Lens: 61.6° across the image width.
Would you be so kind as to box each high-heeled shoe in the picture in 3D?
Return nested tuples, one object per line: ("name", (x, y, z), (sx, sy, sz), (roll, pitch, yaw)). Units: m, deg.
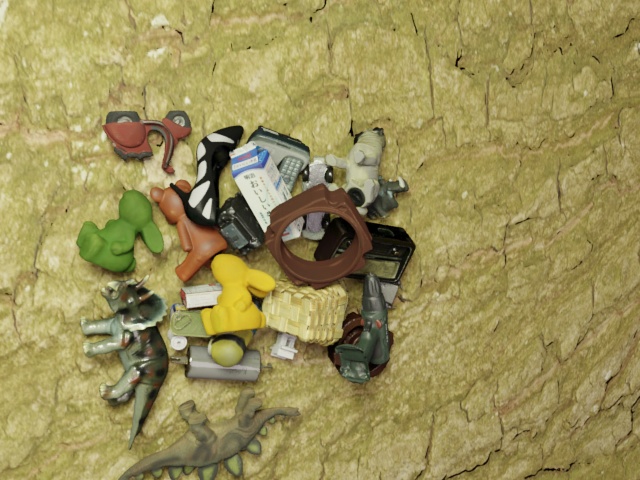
("high-heeled shoe", (-0.211, -0.143, 1.161), (0.145, 0.086, 0.249), (36, 69, 15))

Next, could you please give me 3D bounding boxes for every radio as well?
("radio", (0.113, 0.026, 1.312), (0.229, 0.073, 0.131), (8, 123, -29))

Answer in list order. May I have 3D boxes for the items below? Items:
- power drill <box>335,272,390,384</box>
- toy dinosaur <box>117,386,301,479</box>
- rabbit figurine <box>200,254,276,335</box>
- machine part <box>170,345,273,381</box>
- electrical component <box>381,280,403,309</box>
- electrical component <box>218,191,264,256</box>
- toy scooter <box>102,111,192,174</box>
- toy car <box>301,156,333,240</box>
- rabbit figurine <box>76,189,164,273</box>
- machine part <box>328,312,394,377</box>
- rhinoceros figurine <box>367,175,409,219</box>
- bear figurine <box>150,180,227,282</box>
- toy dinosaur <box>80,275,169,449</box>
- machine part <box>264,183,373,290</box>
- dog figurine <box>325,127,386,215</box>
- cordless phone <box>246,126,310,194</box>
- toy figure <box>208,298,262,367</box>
("power drill", (0.106, 0.219, 1.270), (0.086, 0.207, 0.231), (-1, 115, 20))
("toy dinosaur", (-0.272, 0.485, 1.283), (0.472, 0.105, 0.198), (-11, 106, -12))
("rabbit figurine", (-0.178, 0.111, 1.156), (0.162, 0.122, 0.173), (-9, 77, -20))
("machine part", (-0.231, 0.293, 1.275), (0.243, 0.079, 0.079), (10, 96, -19))
("electrical component", (0.174, 0.138, 1.407), (0.078, 0.045, 0.102), (16, 91, 8))
("electrical component", (-0.177, -0.034, 1.207), (0.058, 0.134, 0.114), (-32, 110, 19))
("toy scooter", (-0.366, -0.208, 1.151), (0.184, 0.075, 0.135), (-5, 101, -23))
("toy car", (-0.009, -0.101, 1.294), (0.074, 0.056, 0.201), (3, 97, -2))
("rabbit figurine", (-0.408, -0.018, 1.141), (0.159, 0.121, 0.170), (32, 91, -27))
("machine part", (0.105, 0.274, 1.398), (0.179, 0.056, 0.179), (-4, 101, -19))
("rhinoceros figurine", (0.131, -0.105, 1.340), (0.190, 0.073, 0.112), (-14, 93, -14))
("bear figurine", (-0.300, -0.027, 1.193), (0.196, 0.120, 0.132), (47, 127, 6))
("toy dinosaur", (-0.406, 0.256, 1.196), (0.192, 0.131, 0.404), (-18, 110, -15))
("machine part", (-0.002, -0.004, 1.165), (0.201, 0.087, 0.201), (-26, 116, 12))
("dog figurine", (0.113, -0.167, 1.277), (0.190, 0.121, 0.172), (-38, 130, -51))
("cordless phone", (-0.117, -0.158, 1.245), (0.146, 0.089, 0.184), (16, 109, -20))
("toy figure", (-0.189, 0.208, 1.236), (0.082, 0.089, 0.180), (41, 52, -8))
